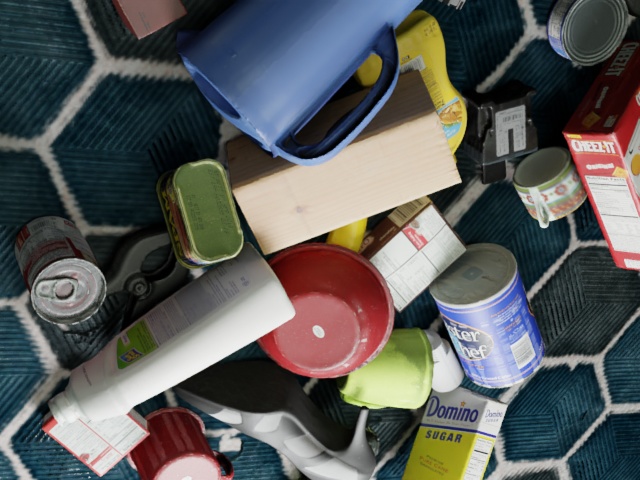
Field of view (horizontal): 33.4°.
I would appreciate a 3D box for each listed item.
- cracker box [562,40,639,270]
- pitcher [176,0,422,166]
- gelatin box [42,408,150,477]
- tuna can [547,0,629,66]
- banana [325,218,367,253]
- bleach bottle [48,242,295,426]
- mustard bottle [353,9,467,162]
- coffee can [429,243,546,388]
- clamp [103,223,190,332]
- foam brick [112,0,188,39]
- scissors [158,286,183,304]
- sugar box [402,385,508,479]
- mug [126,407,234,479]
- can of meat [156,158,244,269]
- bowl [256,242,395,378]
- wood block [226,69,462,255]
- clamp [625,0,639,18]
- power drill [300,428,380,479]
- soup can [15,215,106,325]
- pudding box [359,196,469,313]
[{"bbox_3d":[0.365,-0.095,1.215,0.164,0.072,0.213,-54,130,-29],"label":"cracker box"},{"bbox_3d":[0.002,-0.195,0.986,0.243,0.145,0.149,-44,122,-3],"label":"pitcher"},{"bbox_3d":[-0.235,0.195,1.126,0.073,0.030,0.089,-42,111,5],"label":"gelatin box"},{"bbox_3d":[0.291,-0.236,1.164,0.086,0.034,0.086,-11,119,-20],"label":"tuna can"},{"bbox_3d":[0.011,0.001,1.155,0.069,0.037,0.198,10,110,-5],"label":"banana"},{"bbox_3d":[-0.153,0.102,1.056,0.250,0.103,0.068,-31,120,-7],"label":"bleach bottle"},{"bbox_3d":[0.101,-0.136,1.111,0.096,0.058,0.191,-30,124,-6],"label":"mustard bottle"},{"bbox_3d":[0.196,0.089,1.244,0.102,0.103,0.140,-32,125,-8],"label":"coffee can"},{"bbox_3d":[-0.185,0.053,1.083,0.171,0.039,0.120,-38,128,-4],"label":"clamp"},{"bbox_3d":[-0.162,-0.227,0.944,0.053,0.051,0.078,-30,124,-8],"label":"foam brick"},{"bbox_3d":[-0.171,0.142,1.148,0.096,0.016,0.202,21,104,-28],"label":"scissors"},{"bbox_3d":[0.155,0.265,1.292,0.048,0.093,0.176,18,88,-39],"label":"sugar box"},{"bbox_3d":[-0.148,0.247,1.174,0.117,0.082,0.093,18,106,-31],"label":"mug"},{"bbox_3d":[-0.114,-0.025,1.026,0.057,0.084,0.102,-16,92,-17],"label":"can of meat"},{"bbox_3d":[-0.002,0.087,1.136,0.162,0.055,0.162,2,111,5],"label":"bowl"},{"bbox_3d":[0.021,-0.076,1.048,0.206,0.090,0.091,-20,126,6],"label":"wood block"},{"bbox_3d":[0.390,-0.274,1.190,0.209,0.036,0.165,8,112,-27],"label":"clamp"},{"bbox_3d":[0.046,0.339,1.332,0.184,0.057,0.187,-48,123,0],"label":"power drill"},{"bbox_3d":[-0.246,0.026,1.002,0.068,0.102,0.068,-11,119,-21],"label":"soup can"},{"bbox_3d":[0.099,0.014,1.200,0.113,0.039,0.090,-42,126,1],"label":"pudding box"}]
